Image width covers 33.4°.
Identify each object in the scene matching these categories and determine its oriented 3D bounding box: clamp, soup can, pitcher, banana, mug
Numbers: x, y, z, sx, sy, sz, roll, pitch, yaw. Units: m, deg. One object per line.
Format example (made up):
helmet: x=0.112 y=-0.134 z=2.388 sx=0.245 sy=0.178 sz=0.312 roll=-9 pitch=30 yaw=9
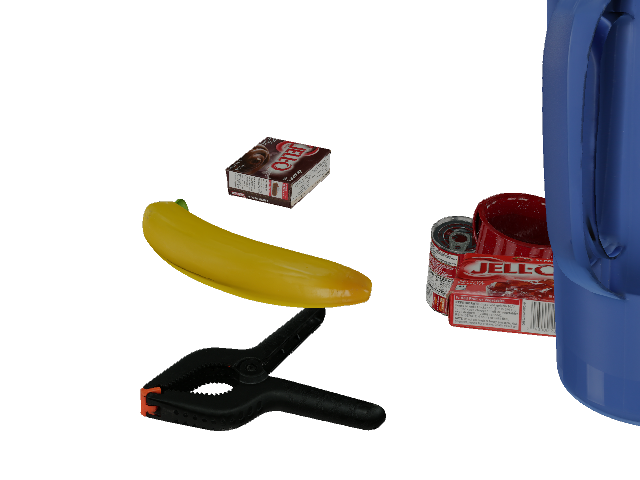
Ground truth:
clamp: x=-0.055 y=0.132 z=0.959 sx=0.209 sy=0.036 sz=0.165 roll=-13 pitch=37 yaw=-24
soup can: x=0.160 y=0.032 z=1.258 sx=0.068 sy=0.102 sz=0.068 roll=0 pitch=38 yaw=0
pitcher: x=0.169 y=-0.030 z=0.527 sx=0.149 sy=0.243 sz=0.145 roll=-4 pitch=21 yaw=-1
banana: x=-0.058 y=0.006 z=0.695 sx=0.069 sy=0.037 sz=0.198 roll=-27 pitch=37 yaw=-37
mug: x=0.176 y=0.008 z=0.982 sx=0.093 sy=0.081 sz=0.117 roll=-12 pitch=38 yaw=-28

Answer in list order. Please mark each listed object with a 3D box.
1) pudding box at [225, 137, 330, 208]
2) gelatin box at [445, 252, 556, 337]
pudding box: x=-0.050 y=-0.084 z=1.301 sx=0.090 sy=0.039 sz=0.113 roll=12 pitch=33 yaw=22
gelatin box: x=0.138 y=0.036 z=0.743 sx=0.089 sy=0.030 sz=0.073 roll=5 pitch=22 yaw=17
